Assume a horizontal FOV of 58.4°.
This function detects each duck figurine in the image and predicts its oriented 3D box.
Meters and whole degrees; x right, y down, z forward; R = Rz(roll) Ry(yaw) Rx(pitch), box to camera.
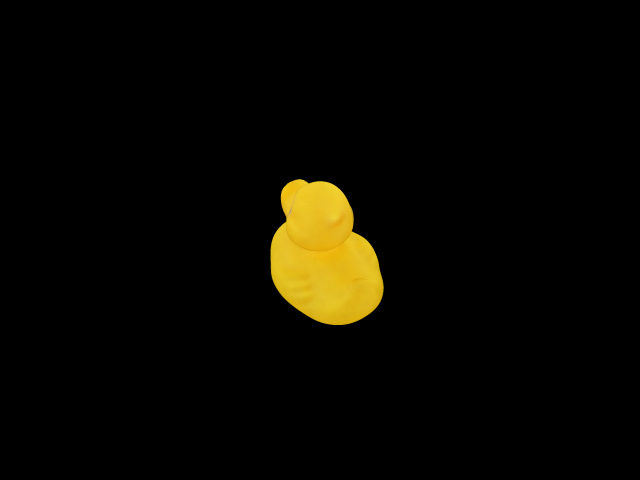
[{"bbox_3d":[0.004,0.001,0.400,0.078,0.086,0.104,-25,54,-20],"label":"duck figurine"}]
